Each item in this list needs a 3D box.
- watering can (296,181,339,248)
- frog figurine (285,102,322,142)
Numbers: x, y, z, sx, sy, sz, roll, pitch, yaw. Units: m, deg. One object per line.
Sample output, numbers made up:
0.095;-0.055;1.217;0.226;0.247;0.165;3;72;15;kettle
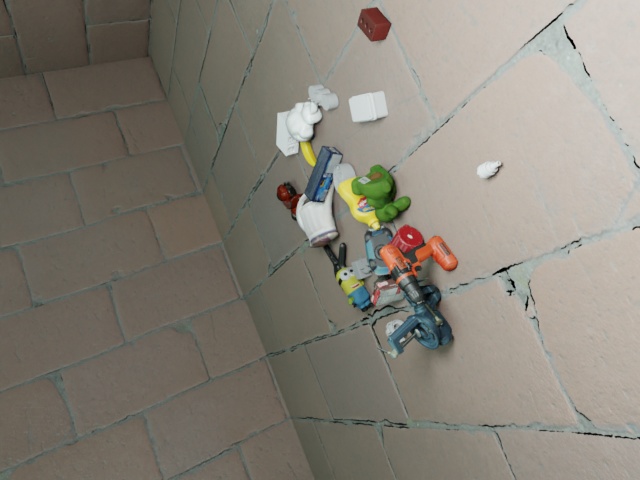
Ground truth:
0.006;-0.099;1.958;0.342;0.105;0.226;-35;72;56;watering can
-0.057;-0.429;1.845;0.158;0.123;0.138;146;123;-76;frog figurine
